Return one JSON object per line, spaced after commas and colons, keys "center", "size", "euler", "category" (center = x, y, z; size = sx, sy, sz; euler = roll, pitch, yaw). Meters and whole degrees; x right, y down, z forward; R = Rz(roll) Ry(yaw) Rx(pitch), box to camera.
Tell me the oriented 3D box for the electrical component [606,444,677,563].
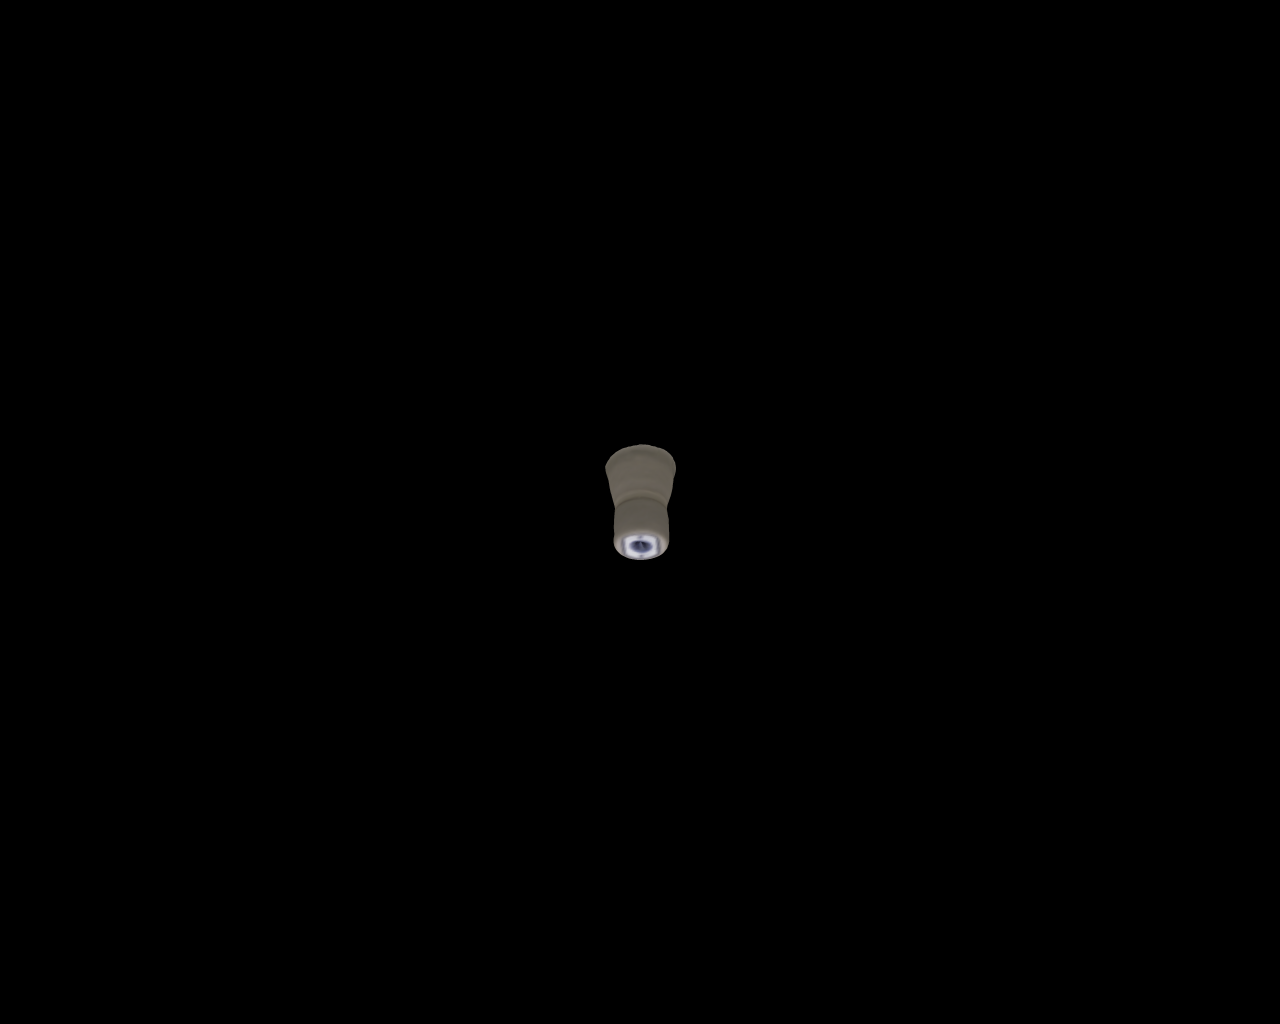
{"center": [0.001, -0.003, 0.650], "size": [0.044, 0.065, 0.044], "euler": [0, -37, 0], "category": "electrical component"}
